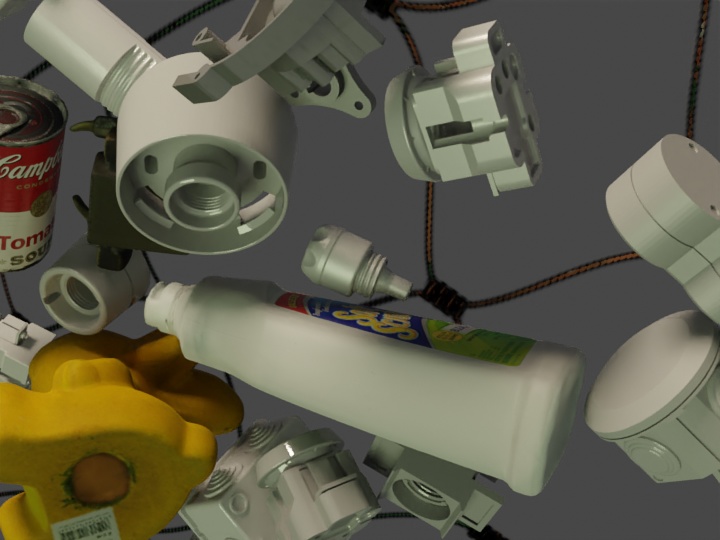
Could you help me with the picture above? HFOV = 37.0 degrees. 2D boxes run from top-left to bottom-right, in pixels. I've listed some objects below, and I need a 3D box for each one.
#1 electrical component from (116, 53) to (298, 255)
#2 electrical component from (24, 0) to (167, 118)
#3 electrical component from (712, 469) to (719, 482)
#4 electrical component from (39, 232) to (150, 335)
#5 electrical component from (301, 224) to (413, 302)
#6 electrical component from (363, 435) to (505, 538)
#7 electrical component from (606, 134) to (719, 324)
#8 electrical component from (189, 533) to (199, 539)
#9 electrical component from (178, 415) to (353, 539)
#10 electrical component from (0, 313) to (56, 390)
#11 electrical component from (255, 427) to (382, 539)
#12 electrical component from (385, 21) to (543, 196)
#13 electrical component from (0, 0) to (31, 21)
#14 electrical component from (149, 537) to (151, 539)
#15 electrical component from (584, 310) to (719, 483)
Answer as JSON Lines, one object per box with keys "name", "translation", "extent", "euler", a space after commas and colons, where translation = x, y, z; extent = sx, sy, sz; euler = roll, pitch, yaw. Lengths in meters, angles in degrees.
{"name": "electrical component", "translation": [-0.083, -0.058, 0.579], "extent": [0.099, 0.064, 0.099], "euler": [-1, 139, -1]}
{"name": "electrical component", "translation": [-0.139, -0.115, 0.592], "extent": [0.081, 0.043, 0.043], "euler": [40, 129, -2]}
{"name": "electrical component", "translation": [0.214, 0.083, 0.530], "extent": [0.081, 0.063, 0.042], "euler": [-30, 105, 38]}
{"name": "electrical component", "translation": [-0.170, 0.009, 0.685], "extent": [0.055, 0.047, 0.055], "euler": [13, 125, 19]}
{"name": "electrical component", "translation": [0.000, 0.000, 0.603], "extent": [0.061, 0.035, 0.035], "euler": [25, 128, 7]}
{"name": "electrical component", "translation": [0.047, 0.114, 0.633], "extent": [0.081, 0.063, 0.042], "euler": [30, 143, 6]}
{"name": "electrical component", "translation": [0.187, -0.012, 0.489], "extent": [0.138, 0.052, 0.073], "euler": [41, 129, -3]}
{"name": "electrical component", "translation": [-0.061, 0.212, 0.743], "extent": [0.057, 0.078, 0.113], "euler": [-24, 108, 39]}
{"name": "electrical component", "translation": [-0.052, 0.152, 0.687], "extent": [0.048, 0.099, 0.099], "euler": [-21, 109, 49]}
{"name": "electrical component", "translation": [-0.253, 0.058, 0.761], "extent": [0.055, 0.048, 0.066], "euler": [27, 129, 0]}
{"name": "electrical component", "translation": [-0.027, 0.130, 0.635], "extent": [0.057, 0.058, 0.078], "euler": [62, 150, 21]}
{"name": "electrical component", "translation": [0.049, -0.074, 0.517], "extent": [0.057, 0.058, 0.078], "euler": [-9, 116, 28]}
{"name": "electrical component", "translation": [-0.203, -0.163, 0.572], "extent": [0.066, 0.076, 0.047], "euler": [-31, 103, 37]}
{"name": "electrical component", "translation": [-0.200, 0.181, 0.808], "extent": [0.074, 0.052, 0.138], "euler": [20, 128, 14]}
{"name": "electrical component", "translation": [0.156, 0.063, 0.537], "extent": [0.051, 0.080, 0.080], "euler": [44, 129, -11]}
